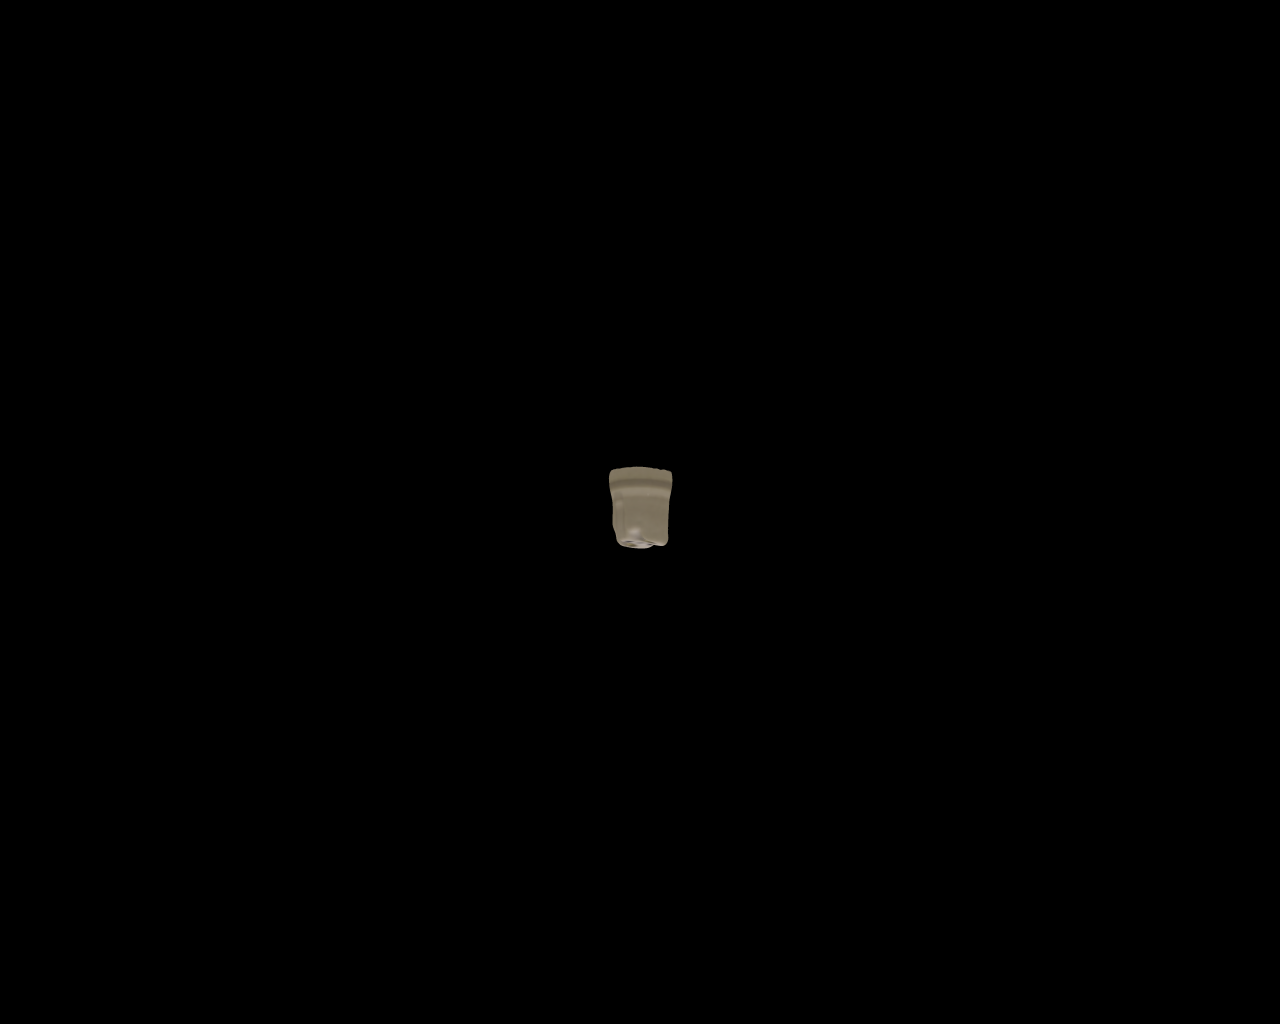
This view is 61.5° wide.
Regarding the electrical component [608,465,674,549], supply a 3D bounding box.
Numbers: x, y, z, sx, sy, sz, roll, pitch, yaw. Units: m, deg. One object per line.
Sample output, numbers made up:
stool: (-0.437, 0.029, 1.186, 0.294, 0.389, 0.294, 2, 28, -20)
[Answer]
electrical component: (0.001, -0.003, 0.650, 0.040, 0.046, 0.040, 0, -9, 0)
